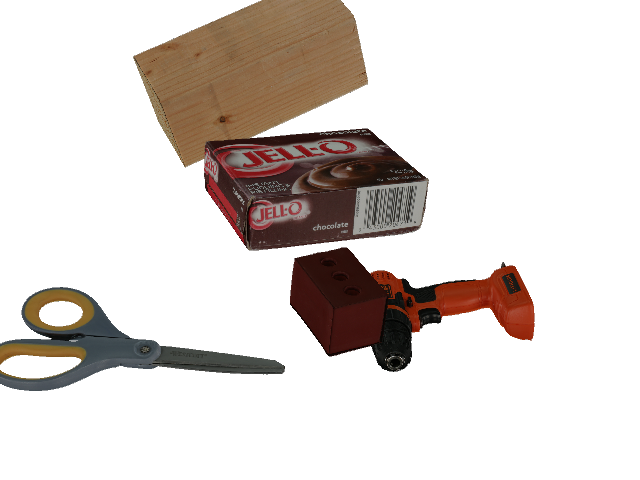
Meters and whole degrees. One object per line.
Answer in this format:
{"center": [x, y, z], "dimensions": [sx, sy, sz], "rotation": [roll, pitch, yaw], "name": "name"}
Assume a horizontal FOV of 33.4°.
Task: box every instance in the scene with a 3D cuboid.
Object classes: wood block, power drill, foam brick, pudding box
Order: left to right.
{"center": [-0.068, -0.170, 1.069], "dimensions": [0.206, 0.091, 0.090], "rotation": [-25, 47, -9], "name": "wood block"}
{"center": [-0.005, -0.033, 0.642], "dimensions": [0.113, 0.039, 0.090], "rotation": [-5, 28, -21], "name": "pudding box"}
{"center": [0.015, 0.050, 0.890], "dimensions": [0.052, 0.051, 0.078], "rotation": [-13, 37, -24], "name": "foam brick"}
{"center": [0.142, 0.084, 1.207], "dimensions": [0.187, 0.057, 0.184], "rotation": [-4, 27, -1], "name": "power drill"}

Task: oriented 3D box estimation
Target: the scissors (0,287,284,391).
{"center": [-0.129, 0.065, 0.745], "dimensions": [0.201, 0.016, 0.096], "rotation": [-6, 45, -3], "name": "scissors"}
